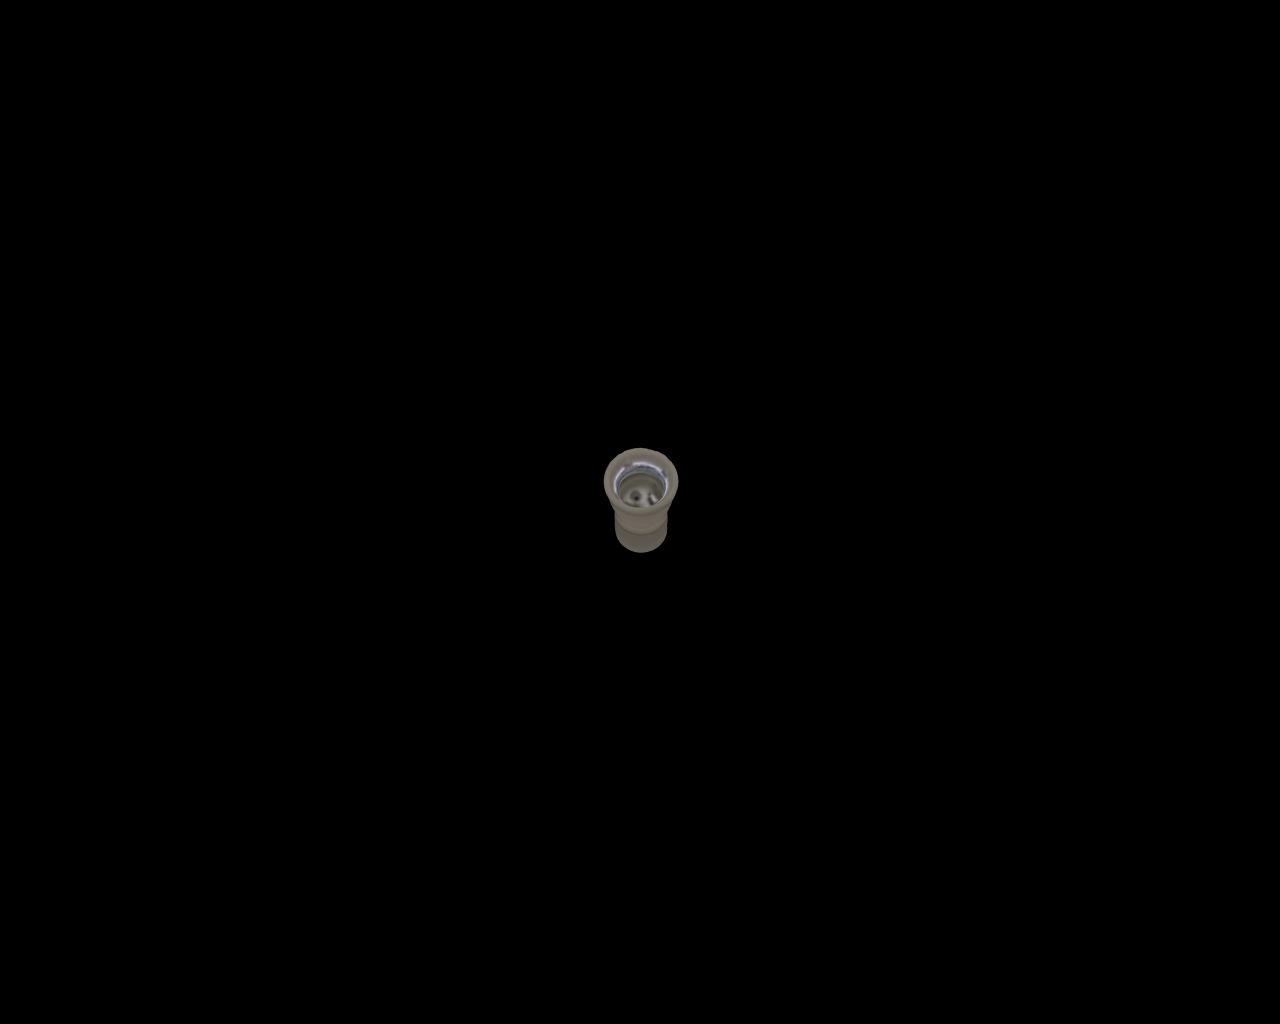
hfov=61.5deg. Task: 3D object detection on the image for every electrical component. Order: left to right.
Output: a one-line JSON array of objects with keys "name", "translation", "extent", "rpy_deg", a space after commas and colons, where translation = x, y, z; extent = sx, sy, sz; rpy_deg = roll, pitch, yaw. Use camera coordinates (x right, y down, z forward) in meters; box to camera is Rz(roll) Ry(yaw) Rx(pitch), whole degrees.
[{"name": "electrical component", "translation": [0.001, -0.003, 0.650], "extent": [0.044, 0.044, 0.065], "rpy_deg": [0, -32, 0]}]
